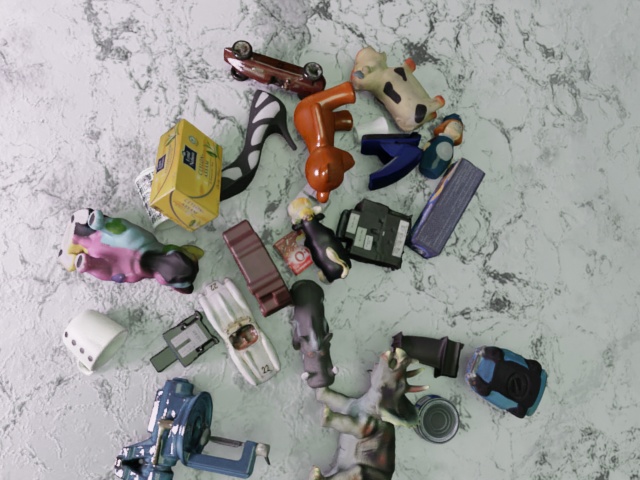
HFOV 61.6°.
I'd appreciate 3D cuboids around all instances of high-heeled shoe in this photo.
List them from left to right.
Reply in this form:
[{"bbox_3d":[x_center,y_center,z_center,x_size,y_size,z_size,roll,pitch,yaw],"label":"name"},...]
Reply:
[{"bbox_3d":[-0.157,-0.176,1.000,0.249,0.086,0.145,-35,83,-16],"label":"high-heeled shoe"}]

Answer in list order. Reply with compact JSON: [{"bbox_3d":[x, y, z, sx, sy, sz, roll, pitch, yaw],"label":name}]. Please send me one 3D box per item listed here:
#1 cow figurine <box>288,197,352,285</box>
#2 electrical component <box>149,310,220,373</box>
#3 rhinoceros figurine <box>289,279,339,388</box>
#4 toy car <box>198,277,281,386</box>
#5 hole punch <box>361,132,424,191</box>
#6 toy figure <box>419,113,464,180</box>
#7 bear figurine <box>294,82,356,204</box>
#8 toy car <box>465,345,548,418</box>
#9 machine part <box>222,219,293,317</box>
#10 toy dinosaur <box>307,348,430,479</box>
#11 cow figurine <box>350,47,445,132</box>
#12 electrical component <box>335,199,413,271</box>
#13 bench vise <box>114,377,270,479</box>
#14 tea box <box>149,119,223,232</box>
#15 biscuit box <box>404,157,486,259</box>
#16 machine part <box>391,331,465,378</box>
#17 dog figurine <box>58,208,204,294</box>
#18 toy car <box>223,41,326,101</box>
[{"bbox_3d":[-0.004,-0.003,0.954,0.068,0.098,0.167,-32,89,-6],"label":"cow figurine"},{"bbox_3d":[-0.244,0.184,0.943,0.119,0.048,0.075,-32,87,-14],"label":"electrical component"},{"bbox_3d":[-0.009,0.164,0.952,0.073,0.112,0.190,-5,74,-12],"label":"rhinoceros figurine"},{"bbox_3d":[-0.143,0.161,0.957,0.073,0.056,0.201,-31,88,-13],"label":"toy car"},{"bbox_3d":[0.137,-0.148,1.019,0.116,0.142,0.092,-4,80,4],"label":"hole punch"},{"bbox_3d":[0.251,-0.194,1.081,0.064,0.058,0.154,41,72,-40],"label":"toy figure"},{"bbox_3d":[0.023,-0.176,0.986,0.132,0.120,0.196,-15,62,-8],"label":"bear figurine"},{"bbox_3d":[0.328,0.254,0.996,0.161,0.103,0.109,24,80,-15],"label":"toy car"},{"bbox_3d":[-0.110,0.050,0.926,0.056,0.179,0.179,-29,87,-9],"label":"machine part"},{"bbox_3d":[0.072,0.377,0.934,0.192,0.131,0.404,13,85,-7],"label":"toy dinosaur"},{"bbox_3d":[0.139,-0.299,1.065,0.127,0.085,0.195,-37,86,-20],"label":"cow figurine"},{"bbox_3d":[0.100,-0.012,1.025,0.134,0.058,0.115,19,76,-6],"label":"electrical component"},{"bbox_3d":[-0.204,0.346,0.876,0.241,0.128,0.223,7,60,10],"label":"bench vise"},{"bbox_3d":[-0.225,-0.111,0.917,0.098,0.068,0.170,36,37,-42],"label":"tea box"},{"bbox_3d":[0.244,-0.061,1.055,0.063,0.059,0.202,34,77,-4],"label":"biscuit box"},{"bbox_3d":[0.202,0.213,1.016,0.139,0.039,0.084,18,84,-8],"label":"machine part"},{"bbox_3d":[-0.315,0.028,0.933,0.219,0.192,0.108,22,80,-39],"label":"dog figurine"},{"bbox_3d":[-0.087,-0.316,1.025,0.202,0.089,0.053,15,75,-8],"label":"toy car"}]
